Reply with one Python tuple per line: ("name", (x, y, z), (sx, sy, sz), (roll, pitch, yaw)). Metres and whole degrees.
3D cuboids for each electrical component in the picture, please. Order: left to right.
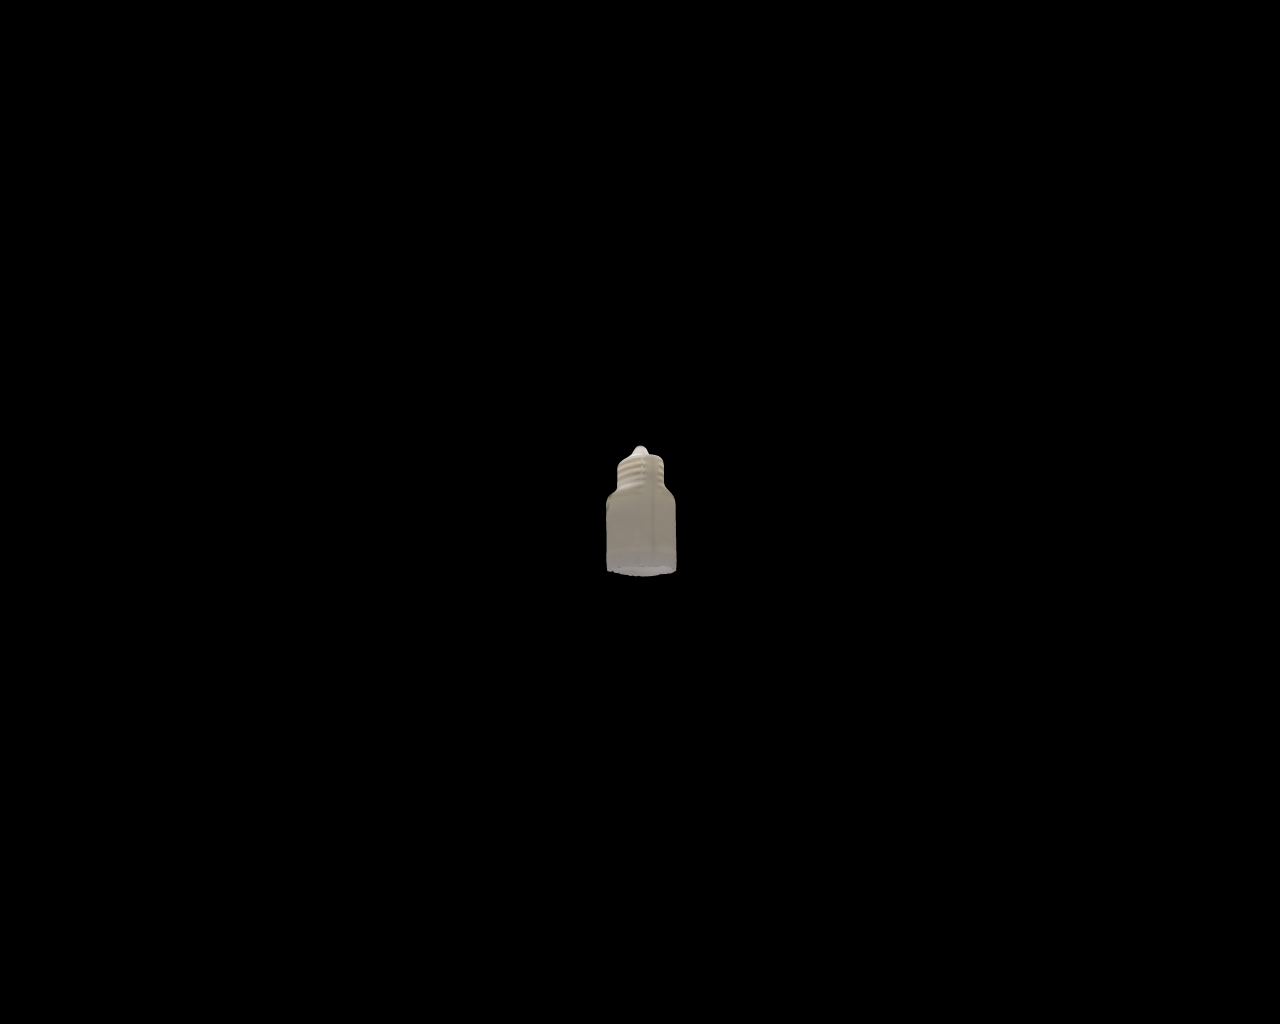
("electrical component", (0.001, -0.003, 0.650), (0.043, 0.081, 0.043), (0, -11, 0))
